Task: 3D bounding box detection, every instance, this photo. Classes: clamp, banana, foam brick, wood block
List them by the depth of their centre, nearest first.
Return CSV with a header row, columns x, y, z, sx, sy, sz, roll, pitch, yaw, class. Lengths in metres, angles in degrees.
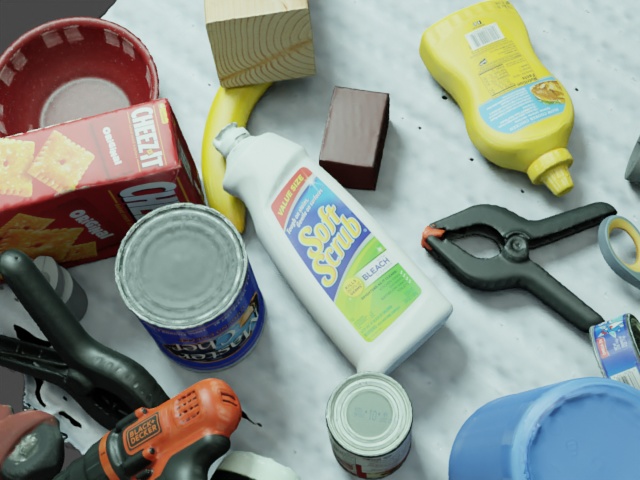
x,y,z,sx,sy,sz,roll,pitch,yaw,class
-0.198,0.109,0.881,0.210,0.165,0.036,41,52,-6,clamp
0.177,0.003,0.926,0.171,0.039,0.120,19,63,6,clamp
0.031,-0.091,0.961,0.051,0.053,0.078,10,71,7,foam brick
-0.073,-0.100,0.979,0.070,0.037,0.197,16,72,10,banana
-0.060,-0.253,0.987,0.091,0.090,0.206,-8,59,0,wood block

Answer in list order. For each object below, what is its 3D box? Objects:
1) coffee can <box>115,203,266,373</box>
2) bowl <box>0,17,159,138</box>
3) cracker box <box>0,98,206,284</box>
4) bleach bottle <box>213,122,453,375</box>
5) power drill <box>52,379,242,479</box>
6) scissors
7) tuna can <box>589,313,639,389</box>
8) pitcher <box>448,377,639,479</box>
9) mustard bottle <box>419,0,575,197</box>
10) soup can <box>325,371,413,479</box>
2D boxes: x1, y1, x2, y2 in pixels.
x,y,z,sx,sy,sz,roll,pitch,yaw,class
-0.102,0.043,0.873,0.103,0.140,0.103,-1,70,3,coffee can
-0.223,-0.124,0.987,0.162,0.055,0.162,-1,70,3,bowl
-0.210,-0.032,0.895,0.213,0.164,0.072,-13,72,-1,cracker box
-0.006,0.001,0.910,0.102,0.068,0.251,-40,78,-13,bleach bottle
-0.122,0.216,0.784,0.185,0.057,0.188,-34,54,22,power drill
0.282,0.059,0.897,0.096,0.016,0.202,7,69,-18,scissors
0.250,0.103,0.855,0.034,0.086,0.086,-26,68,22,tuna can
0.163,0.172,0.755,0.145,0.243,0.149,-4,76,0,pitcher
0.173,-0.122,0.960,0.096,0.058,0.192,-23,70,-13,mustard bottle
0.040,0.148,0.846,0.068,0.102,0.068,-1,69,3,soup can
